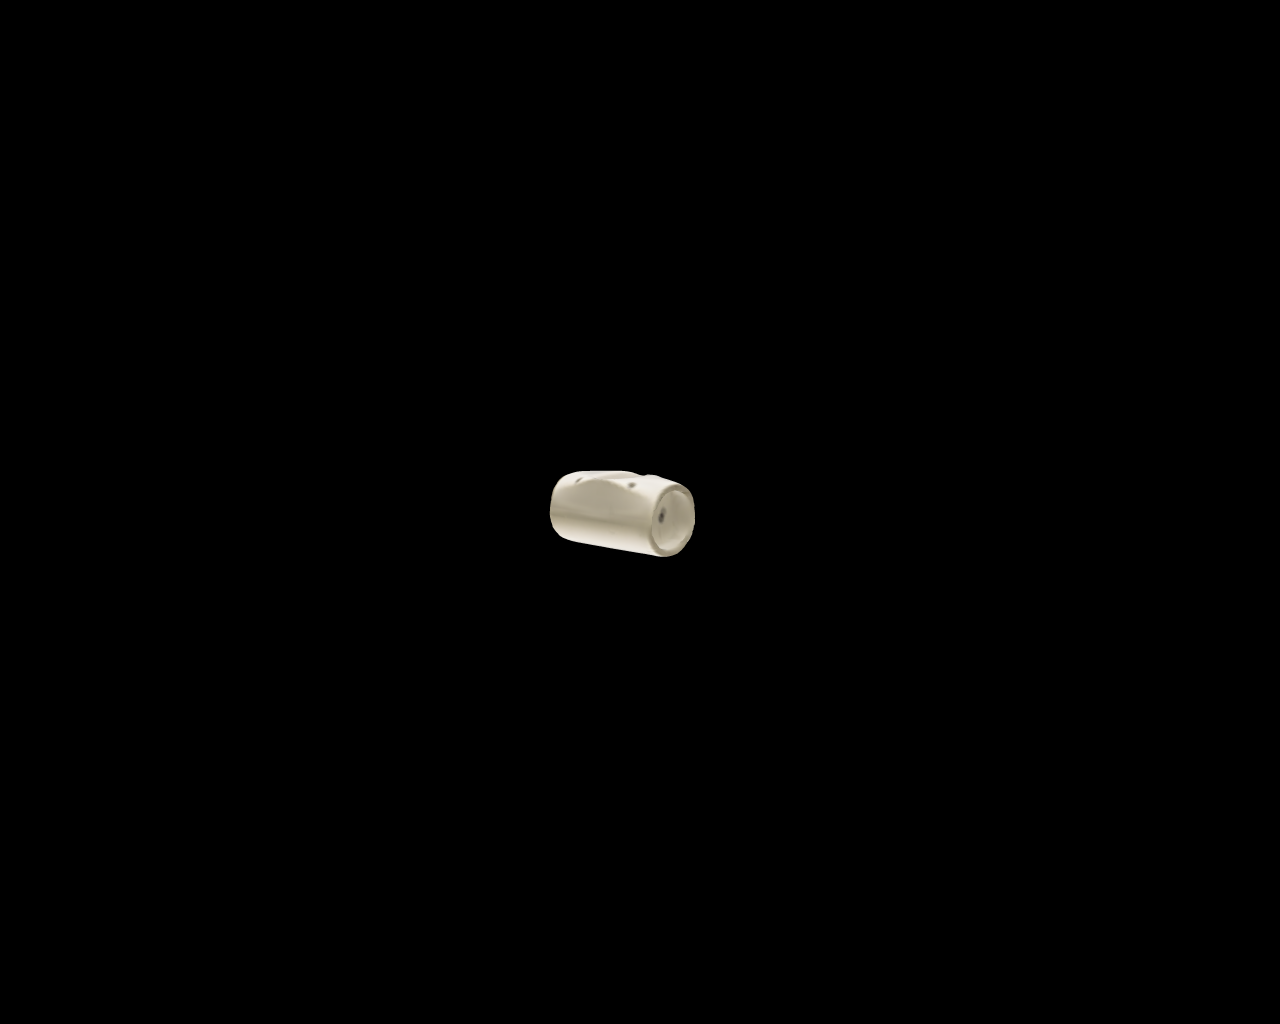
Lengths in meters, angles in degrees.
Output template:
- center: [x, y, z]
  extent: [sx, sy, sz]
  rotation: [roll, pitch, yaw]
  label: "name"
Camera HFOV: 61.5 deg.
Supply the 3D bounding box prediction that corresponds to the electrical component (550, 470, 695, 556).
- center: [0.001, -0.003, 0.650]
  extent: [0.077, 0.043, 0.079]
  rotation: [8, 13, 39]
  label: "electrical component"
